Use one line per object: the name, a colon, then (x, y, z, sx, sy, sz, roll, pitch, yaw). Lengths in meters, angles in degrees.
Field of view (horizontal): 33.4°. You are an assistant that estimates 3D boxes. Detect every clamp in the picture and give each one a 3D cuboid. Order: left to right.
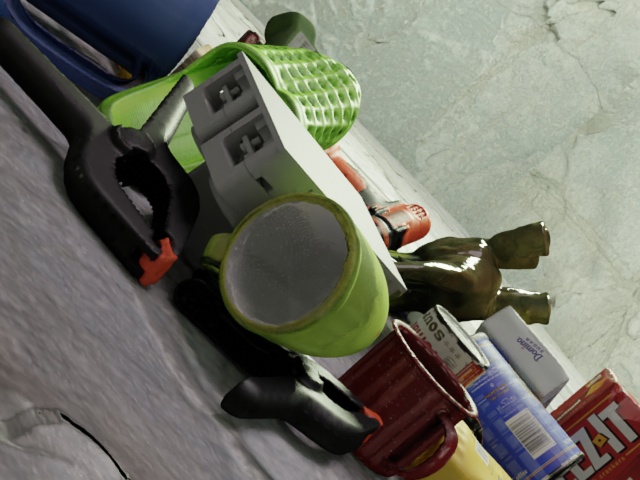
clamp: (-0.140, -0.062, 0.705, 0.164, 0.036, 0.210, 17, 40, -35)
clamp: (-0.025, 0.087, 0.691, 0.171, 0.039, 0.120, 37, 18, -47)

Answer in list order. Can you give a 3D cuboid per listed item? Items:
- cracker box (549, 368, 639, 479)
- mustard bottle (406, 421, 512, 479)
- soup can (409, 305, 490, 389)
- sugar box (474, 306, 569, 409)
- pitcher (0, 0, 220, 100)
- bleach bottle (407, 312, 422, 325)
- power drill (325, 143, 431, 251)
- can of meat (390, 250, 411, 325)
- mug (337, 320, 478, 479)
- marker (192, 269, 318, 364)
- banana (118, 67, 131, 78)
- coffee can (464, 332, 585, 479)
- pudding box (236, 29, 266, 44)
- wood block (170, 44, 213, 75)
cracker box: (0.289, 0.259, 1.027, 0.214, 0.164, 0.072, 48, 8, 1)
mustard bottle: (0.148, 0.227, 0.841, 0.191, 0.058, 0.096, 48, 9, 0)
soup can: (0.078, 0.110, 0.866, 0.068, 0.102, 0.068, 47, 10, -11)
sugar box: (0.179, 0.148, 1.063, 0.093, 0.048, 0.176, 52, -28, 20)
pitcher: (-0.205, -0.232, 0.866, 0.242, 0.145, 0.149, 31, 17, -23)
bleach bottle: (0.179, 0.169, 1.220, 0.251, 0.068, 0.102, 51, 11, 32)
power drill: (0.021, -0.047, 1.279, 0.188, 0.057, 0.184, 46, 36, 22)
can of meat: (0.095, 0.051, 1.326, 0.083, 0.057, 0.102, 40, 12, -48)
mug: (0.060, 0.126, 0.777, 0.093, 0.081, 0.117, 40, 12, -40)
marker: (-0.046, 0.061, 0.758, 0.121, 0.020, 0.020, 44, 10, -24)
banana: (-0.191, -0.179, 1.041, 0.069, 0.037, 0.198, 17, 25, -36)
coffee can: (0.152, 0.169, 0.959, 0.140, 0.103, 0.102, 52, 10, 20)
pudding box: (-0.087, -0.174, 1.239, 0.090, 0.113, 0.039, 39, 10, -42)
wood block: (-0.068, -0.071, 0.976, 0.206, 0.091, 0.090, 47, 10, -9)
